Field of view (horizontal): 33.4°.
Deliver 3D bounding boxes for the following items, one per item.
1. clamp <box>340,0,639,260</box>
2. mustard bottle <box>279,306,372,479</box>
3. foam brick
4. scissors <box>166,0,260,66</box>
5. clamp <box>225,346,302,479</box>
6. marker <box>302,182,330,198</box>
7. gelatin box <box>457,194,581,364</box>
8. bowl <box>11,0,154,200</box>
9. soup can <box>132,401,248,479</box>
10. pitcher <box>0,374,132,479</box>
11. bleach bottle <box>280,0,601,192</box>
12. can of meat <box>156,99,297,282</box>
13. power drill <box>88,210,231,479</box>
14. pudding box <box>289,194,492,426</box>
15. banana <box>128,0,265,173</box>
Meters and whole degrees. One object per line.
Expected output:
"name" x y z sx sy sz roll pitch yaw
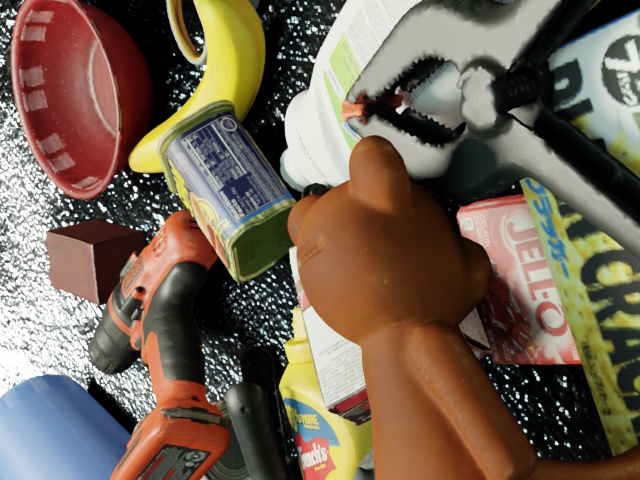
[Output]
"clamp" 0.082 -0.072 0.450 0.210 0.036 0.164 15 114 52
"mustard bottle" 0.015 0.134 0.689 0.096 0.058 0.191 -6 99 68
"foam brick" -0.184 0.017 0.885 0.078 0.051 0.053 14 112 46
"scissors" -0.087 -0.219 0.711 0.096 0.016 0.202 -10 92 45
"clamp" -0.032 0.157 0.736 0.039 0.120 0.171 -9 105 8
"marker" -0.004 0.001 0.657 0.020 0.020 0.121 53 161 21
"gelatin box" 0.115 0.019 0.554 0.073 0.030 0.089 -8 98 50
"bowl" -0.176 -0.115 0.822 0.162 0.055 0.162 21 119 44
"soup can" -0.092 0.159 0.817 0.102 0.068 0.068 -17 91 50
"pitcher" -0.193 0.229 0.928 0.243 0.144 0.149 37 117 40
"bleach bottle" 0.043 -0.101 0.569 0.251 0.067 0.102 -40 71 51
"can of meat" -0.057 -0.029 0.694 0.084 0.057 0.102 55 168 15
"power drill" -0.123 0.096 0.778 0.185 0.057 0.187 -52 36 38
"pudding box" 0.035 0.033 0.590 0.090 0.039 0.113 -32 52 23
"banana" -0.078 -0.101 0.714 0.069 0.037 0.198 28 139 0
